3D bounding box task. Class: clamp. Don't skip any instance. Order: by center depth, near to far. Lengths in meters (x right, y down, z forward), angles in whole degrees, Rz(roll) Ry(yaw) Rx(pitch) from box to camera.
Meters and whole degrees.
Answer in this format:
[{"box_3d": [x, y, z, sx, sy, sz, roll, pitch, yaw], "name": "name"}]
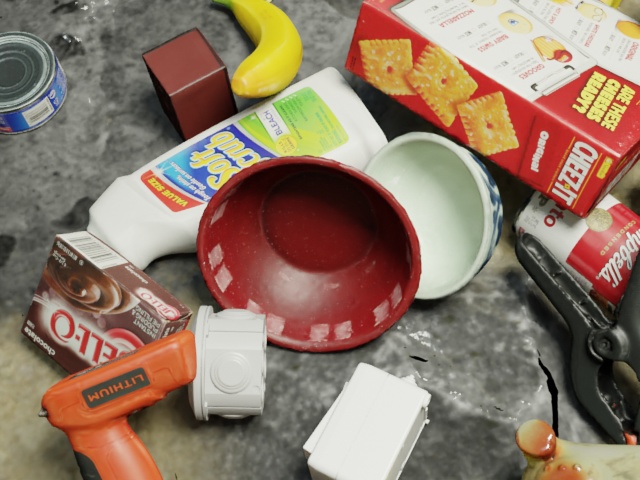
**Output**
[{"box_3d": [0.194, 0.063, 0.736, 0.039, 0.120, 0.171, -10, 97, -40], "name": "clamp"}]

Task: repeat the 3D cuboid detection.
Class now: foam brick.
[{"box_3d": [-0.104, -0.123, 0.865, 0.051, 0.078, 0.053, -31, 63, -10], "name": "foam brick"}]

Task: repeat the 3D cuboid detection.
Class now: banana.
[{"box_3d": [-0.047, -0.156, 0.867, 0.069, 0.037, 0.198, -1, 31, -11], "name": "banana"}]

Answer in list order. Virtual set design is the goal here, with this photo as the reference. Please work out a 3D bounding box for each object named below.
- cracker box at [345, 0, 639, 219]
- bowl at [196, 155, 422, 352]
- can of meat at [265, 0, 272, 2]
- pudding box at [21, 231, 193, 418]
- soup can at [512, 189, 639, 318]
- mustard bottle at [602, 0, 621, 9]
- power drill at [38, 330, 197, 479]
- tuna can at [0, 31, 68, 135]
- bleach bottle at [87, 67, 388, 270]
[{"box_3d": [0.152, -0.129, 0.795, 0.214, 0.072, 0.164, 36, 48, 17], "name": "cracker box"}, {"box_3d": [-0.005, 0.001, 0.772, 0.162, 0.162, 0.055, 5, 31, 7], "name": "bowl"}, {"box_3d": [-0.061, -0.270, 0.950, 0.084, 0.057, 0.102, 27, 68, 19], "name": "can of meat"}, {"box_3d": [-0.155, 0.059, 0.771, 0.114, 0.039, 0.090, 36, 115, 22], "name": "pudding box"}, {"box_3d": [0.201, 0.000, 0.782, 0.068, 0.068, 0.102, -41, 66, -16], "name": "soup can"}, {"box_3d": [0.171, -0.250, 0.919, 0.192, 0.058, 0.096, 25, 73, 17], "name": "mustard bottle"}, {"box_3d": [-0.084, 0.157, 0.687, 0.184, 0.057, 0.187, -21, 90, 1], "name": "power drill"}, {"box_3d": [-0.261, -0.135, 0.908, 0.086, 0.034, 0.086, -2, 63, 4], "name": "tuna can"}, {"box_3d": [-0.076, -0.037, 0.828, 0.250, 0.068, 0.103, -28, 61, -7], "name": "bleach bottle"}]
